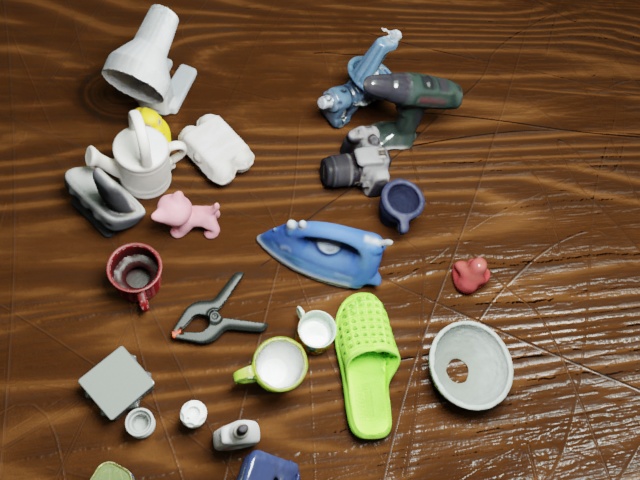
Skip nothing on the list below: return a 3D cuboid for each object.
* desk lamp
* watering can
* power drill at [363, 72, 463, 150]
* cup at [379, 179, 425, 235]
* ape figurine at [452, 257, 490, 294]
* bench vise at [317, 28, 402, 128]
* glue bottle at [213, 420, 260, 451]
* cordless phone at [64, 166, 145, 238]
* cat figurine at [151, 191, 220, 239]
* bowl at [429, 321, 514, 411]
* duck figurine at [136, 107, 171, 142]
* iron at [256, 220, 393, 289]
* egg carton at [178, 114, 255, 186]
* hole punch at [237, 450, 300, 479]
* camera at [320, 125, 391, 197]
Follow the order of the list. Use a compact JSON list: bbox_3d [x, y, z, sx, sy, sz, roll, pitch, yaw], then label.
[{"bbox_3d":[-0.330,-0.342,1.132,0.118,0.213,0.203,19,64,-3],"label":"desk lamp"},{"bbox_3d":[-0.337,-0.159,1.061,0.173,0.194,0.101,-36,78,-24],"label":"watering can"},{"bbox_3d":[0.177,-0.278,1.220,0.230,0.208,0.075,-7,68,-15],"label":"power drill"},{"bbox_3d":[0.160,-0.054,1.181,0.092,0.095,0.118,4,66,-11],"label":"cup"},{"bbox_3d":[0.312,0.065,1.164,0.078,0.092,0.076,34,64,4],"label":"ape figurine"},{"bbox_3d":[0.097,-0.339,1.222,0.121,0.219,0.208,36,64,5],"label":"bench vise"},{"bbox_3d":[-0.130,0.310,0.913,0.078,0.173,0.037,-7,68,-15],"label":"glue bottle"},{"bbox_3d":[-0.393,-0.098,1.027,0.147,0.185,0.094,39,64,6],"label":"cordless phone"},{"bbox_3d":[-0.250,-0.053,1.076,0.128,0.117,0.067,-3,67,-13],"label":"cat figurine"},{"bbox_3d":[0.275,0.243,1.088,0.167,0.074,0.167,5,66,-10],"label":"bowl"},{"bbox_3d":[-0.343,-0.233,1.152,0.078,0.086,0.104,-31,76,-23],"label":"duck figurine"},{"bbox_3d":[0.010,0.004,1.096,0.258,0.141,0.118,13,65,-7],"label":"iron"},{"bbox_3d":[-0.213,-0.185,1.169,0.107,0.069,0.150,-40,80,-24],"label":"egg carton"},{"bbox_3d":[-0.085,0.402,0.928,0.101,0.091,0.109,17,64,-4],"label":"hole punch"},{"bbox_3d":[0.071,-0.169,1.208,0.137,0.100,0.143,-8,69,-16],"label":"camera"}]
